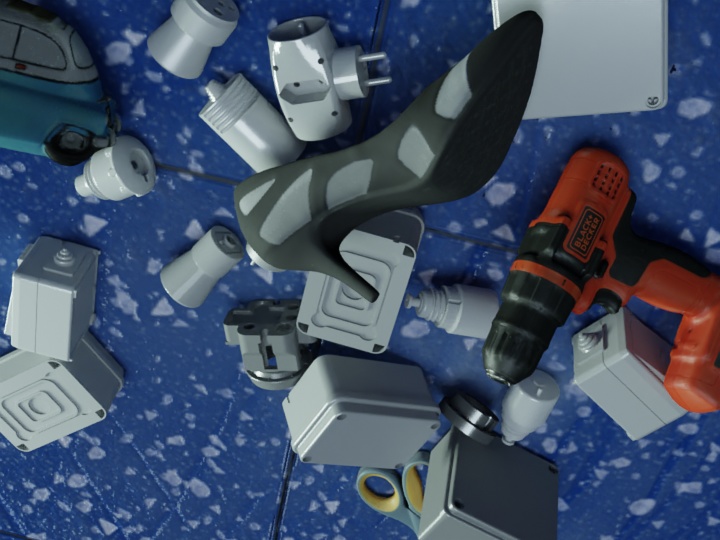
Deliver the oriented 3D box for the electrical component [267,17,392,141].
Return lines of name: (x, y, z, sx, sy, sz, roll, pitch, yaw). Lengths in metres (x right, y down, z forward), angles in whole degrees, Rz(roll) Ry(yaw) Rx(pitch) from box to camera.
electrical component: (-0.018, -0.137, 0.760, 0.079, 0.043, 0.077, -6, 123, 14)

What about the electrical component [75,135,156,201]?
electrical component: (-0.194, -0.074, 0.837, 0.062, 0.048, 0.048, -17, 120, 28)

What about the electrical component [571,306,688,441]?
electrical component: (0.214, 0.076, 0.857, 0.096, 0.061, 0.061, 42, 121, -19)

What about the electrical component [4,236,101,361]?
electrical component: (-0.258, 0.018, 0.901, 0.061, 0.061, 0.096, 15, 126, 0)

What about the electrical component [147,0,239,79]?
electrical component: (-0.117, -0.169, 0.755, 0.045, 0.045, 0.055, 36, 123, -15)

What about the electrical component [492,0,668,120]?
electrical component: (0.145, -0.160, 0.707, 0.109, 0.056, 0.108, -3, 124, 12)

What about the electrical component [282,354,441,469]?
electrical component: (0.002, 0.121, 0.902, 0.113, 0.057, 0.078, 11, 132, -33)

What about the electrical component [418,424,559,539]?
electrical component: (0.114, 0.202, 0.935, 0.109, 0.108, 0.056, 28, 127, -10)

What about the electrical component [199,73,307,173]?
electrical component: (-0.082, -0.108, 0.792, 0.043, 0.043, 0.081, -34, 113, 29)

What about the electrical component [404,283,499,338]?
electrical component: (0.074, 0.030, 0.854, 0.078, 0.040, 0.040, 10, 128, -16)

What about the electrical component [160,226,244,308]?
electrical component: (-0.126, -0.005, 0.875, 0.044, 0.044, 0.065, 41, 117, -18)

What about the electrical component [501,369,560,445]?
electrical component: (0.140, 0.119, 0.913, 0.040, 0.040, 0.078, 18, 126, -3)

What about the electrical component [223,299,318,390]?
electrical component: (-0.071, 0.063, 0.902, 0.078, 0.058, 0.057, 0, 122, 11)

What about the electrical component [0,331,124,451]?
electrical component: (-0.279, 0.105, 0.969, 0.113, 0.057, 0.078, -24, 118, 24)

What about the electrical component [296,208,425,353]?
electrical component: (0.000, 0.000, 0.845, 0.078, 0.057, 0.113, 16, 126, 0)

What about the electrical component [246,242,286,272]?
electrical component: (-0.058, -0.033, 0.842, 0.040, 0.040, 0.078, 29, 124, -11)
